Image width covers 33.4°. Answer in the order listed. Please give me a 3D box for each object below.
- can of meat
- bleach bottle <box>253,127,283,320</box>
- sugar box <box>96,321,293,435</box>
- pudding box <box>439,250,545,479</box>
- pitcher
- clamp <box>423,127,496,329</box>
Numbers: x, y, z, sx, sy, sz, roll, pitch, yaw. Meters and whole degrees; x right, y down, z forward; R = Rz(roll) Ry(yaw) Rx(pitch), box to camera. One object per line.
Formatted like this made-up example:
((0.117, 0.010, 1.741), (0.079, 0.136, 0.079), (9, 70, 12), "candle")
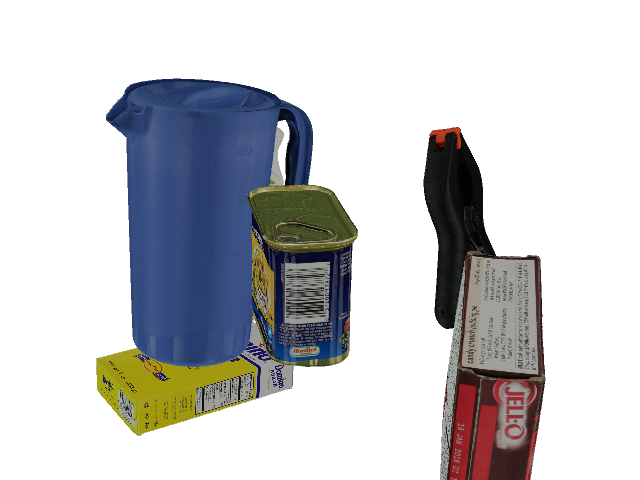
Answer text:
((-0.013, 0.021, 0.671), (0.057, 0.084, 0.102), (-3, 22, -11), "can of meat")
((-0.079, -0.037, 1.190), (0.102, 0.251, 0.068), (-1, 20, -32), "bleach bottle")
((-0.124, 0.132, 1.066), (0.175, 0.048, 0.093), (-16, 32, -31), "sugar box")
((0.075, 0.067, 0.469), (0.039, 0.090, 0.113), (6, 25, 5), "pudding box")
((-0.099, -0.018, 0.948), (0.149, 0.243, 0.144), (10, 20, 13), "pitcher")
((0.118, -0.009, 0.932), (0.039, 0.171, 0.120), (-10, 16, 29), "clamp")
